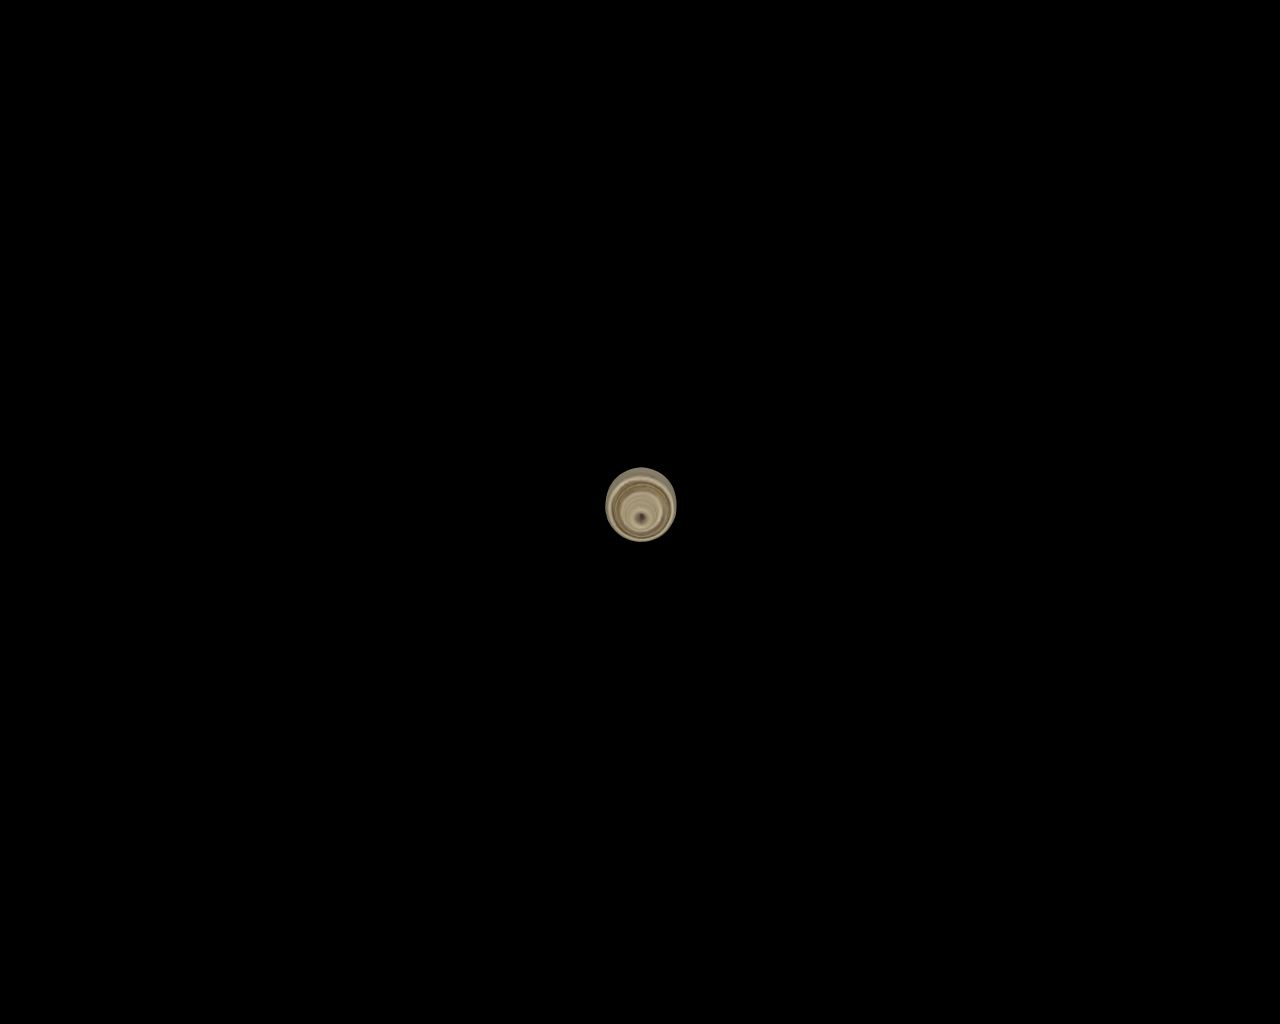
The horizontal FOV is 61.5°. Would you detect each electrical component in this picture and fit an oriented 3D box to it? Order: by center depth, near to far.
[{"bbox_3d":[0.001,-0.003,0.650,0.043,0.043,0.062,0,12,0],"label":"electrical component"}]
